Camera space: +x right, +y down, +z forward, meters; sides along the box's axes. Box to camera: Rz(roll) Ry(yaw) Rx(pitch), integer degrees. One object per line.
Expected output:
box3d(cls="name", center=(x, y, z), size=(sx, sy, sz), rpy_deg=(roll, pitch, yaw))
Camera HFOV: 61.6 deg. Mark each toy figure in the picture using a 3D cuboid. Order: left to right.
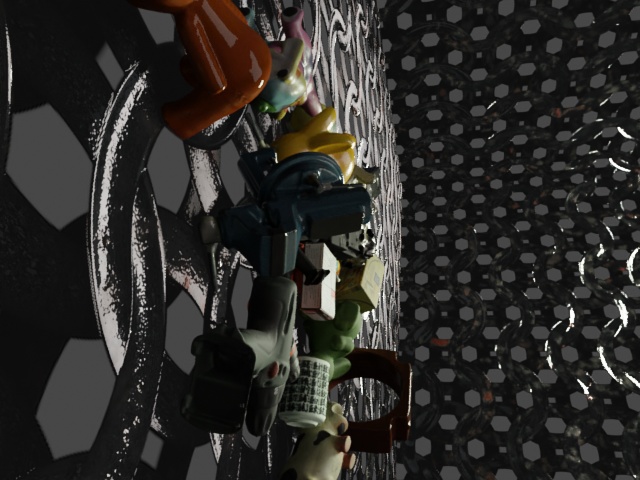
box3d(cls="toy figure", center=(-0.012, -0.227, 1.043), size=(0.180, 0.082, 0.089), rpy_deg=(-38, 143, -71))

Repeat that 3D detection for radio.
box3d(cls="radio", center=(0.072, -0.126, 1.279), size=(0.229, 0.131, 0.073), rpy_deg=(-47, 132, -72))

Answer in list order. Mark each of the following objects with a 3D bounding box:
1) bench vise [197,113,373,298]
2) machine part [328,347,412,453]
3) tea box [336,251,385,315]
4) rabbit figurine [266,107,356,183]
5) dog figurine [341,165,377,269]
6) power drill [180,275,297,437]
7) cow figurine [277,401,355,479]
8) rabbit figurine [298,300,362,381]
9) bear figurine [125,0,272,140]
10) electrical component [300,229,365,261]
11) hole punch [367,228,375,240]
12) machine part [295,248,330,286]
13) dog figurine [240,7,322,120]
box3d(cls="bench vise", center=(-0.060, -0.056, 0.697), size=(0.241, 0.224, 0.128), rpy_deg=(-122, -164, -45))
box3d(cls="machine part", center=(0.081, 0.316, 1.076), size=(0.201, 0.202, 0.087), rpy_deg=(-74, 161, -53))
box3d(cls="tea box", center=(0.076, 0.092, 1.155), size=(0.068, 0.098, 0.170), rpy_deg=(56, 27, -18))
box3d(cls="rabbit figurine", center=(-0.015, -0.134, 0.893), size=(0.173, 0.162, 0.122), rpy_deg=(0, 59, -50))
box3d(cls="dog figurine", center=(0.054, -0.052, 1.089), size=(0.190, 0.121, 0.172), rpy_deg=(78, 12, -60))
box3d(cls="power drill", center=(-0.084, 0.162, 0.655), size=(0.207, 0.086, 0.231), rpy_deg=(-1, 102, -71))
box3d(cls="cow figurine", center=(-0.010, 0.356, 0.909), size=(0.195, 0.127, 0.085), rpy_deg=(-53, 140, -48))
box3d(cls="rabbit figurine", center=(0.002, 0.207, 1.030), size=(0.159, 0.121, 0.170), rpy_deg=(76, 36, -56))
box3d(cls="bear figurine", center=(-0.137, -0.210, 0.513), size=(0.195, 0.132, 0.120), rpy_deg=(44, 40, -45))
box3d(cls="electrical component", center=(-0.002, -0.003, 0.944), size=(0.134, 0.115, 0.058), rpy_deg=(23, 61, -48))
box3d(cls="hole punch", center=(0.075, 0.042, 1.314), size=(0.142, 0.116, 0.092), rpy_deg=(-78, 168, -47))
box3d(cls="machine part", center=(-0.045, 0.012, 0.808), size=(0.139, 0.039, 0.084), rpy_deg=(47, 15, 13))
box3d(cls="dog figurine", center=(-0.057, -0.234, 0.821), size=(0.219, 0.109, 0.191), rpy_deg=(66, 24, -63))
